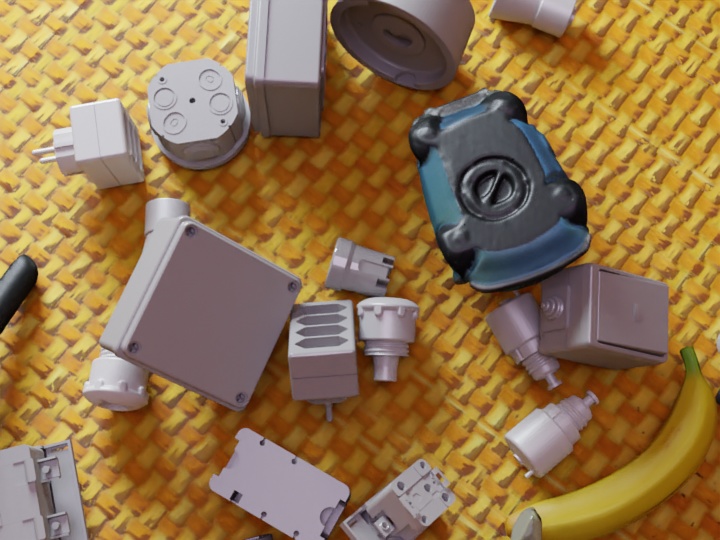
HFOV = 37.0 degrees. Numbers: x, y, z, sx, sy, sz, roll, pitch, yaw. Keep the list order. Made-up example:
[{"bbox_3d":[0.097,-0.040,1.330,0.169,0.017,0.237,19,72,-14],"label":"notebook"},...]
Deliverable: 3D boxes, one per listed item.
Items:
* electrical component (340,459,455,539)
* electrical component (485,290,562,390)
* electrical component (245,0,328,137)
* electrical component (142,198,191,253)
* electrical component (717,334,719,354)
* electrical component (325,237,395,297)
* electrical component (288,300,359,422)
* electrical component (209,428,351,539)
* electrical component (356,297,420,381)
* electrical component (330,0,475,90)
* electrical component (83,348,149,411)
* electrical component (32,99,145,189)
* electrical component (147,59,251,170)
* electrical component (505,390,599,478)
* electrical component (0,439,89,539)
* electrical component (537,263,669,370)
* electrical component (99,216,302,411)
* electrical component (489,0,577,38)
[{"bbox_3d":[0.030,0.169,0.759,0.042,0.063,0.081,48,41,11],"label":"electrical component"},{"bbox_3d":[0.126,0.053,0.805,0.040,0.040,0.078,-28,77,-6],"label":"electrical component"},{"bbox_3d":[-0.055,-0.170,0.830,0.056,0.108,0.108,3,76,-1],"label":"electrical component"},{"bbox_3d":[-0.149,-0.022,0.830,0.044,0.044,0.065,-2,71,1],"label":"electrical component"},{"bbox_3d":[0.321,0.043,0.795,0.095,0.059,0.053,-33,78,-7],"label":"electrical component"},{"bbox_3d":[0.000,0.000,0.822,0.046,0.040,0.040,16,77,-1],"label":"electrical component"},{"bbox_3d":[-0.025,0.074,0.791,0.047,0.083,0.075,-4,114,0],"label":"electrical component"},{"bbox_3d":[-0.056,0.158,0.774,0.089,0.055,0.050,29,78,8],"label":"electrical component"},{"bbox_3d":[0.020,0.052,0.806,0.048,0.048,0.062,2,83,2],"label":"electrical component"},{"bbox_3d":[0.038,-0.198,0.839,0.108,0.108,0.060,25,72,7],"label":"electrical component"},{"bbox_3d":[-0.179,0.072,0.805,0.048,0.048,0.062,5,69,2],"label":"electrical component"},{"bbox_3d":[-0.214,-0.094,0.835,0.077,0.065,0.047,-10,76,-1],"label":"electrical component"},{"bbox_3d":[-0.128,-0.124,0.849,0.080,0.051,0.080,0,76,1],"label":"electrical component"},{"bbox_3d":[0.142,0.117,0.789,0.078,0.040,0.040,-38,78,-8],"label":"electrical component"},{"bbox_3d":[-0.238,0.188,0.766,0.079,0.063,0.121,-13,76,-3],"label":"electrical component"},{"bbox_3d":[0.174,0.033,0.778,0.096,0.061,0.061,13,73,-30],"label":"electrical component"},{"bbox_3d":[-0.115,0.031,0.782,0.109,0.056,0.108,30,79,-28],"label":"electrical component"},{"bbox_3d":[0.143,-0.215,0.874,0.065,0.044,0.044,21,77,1],"label":"electrical component"}]
